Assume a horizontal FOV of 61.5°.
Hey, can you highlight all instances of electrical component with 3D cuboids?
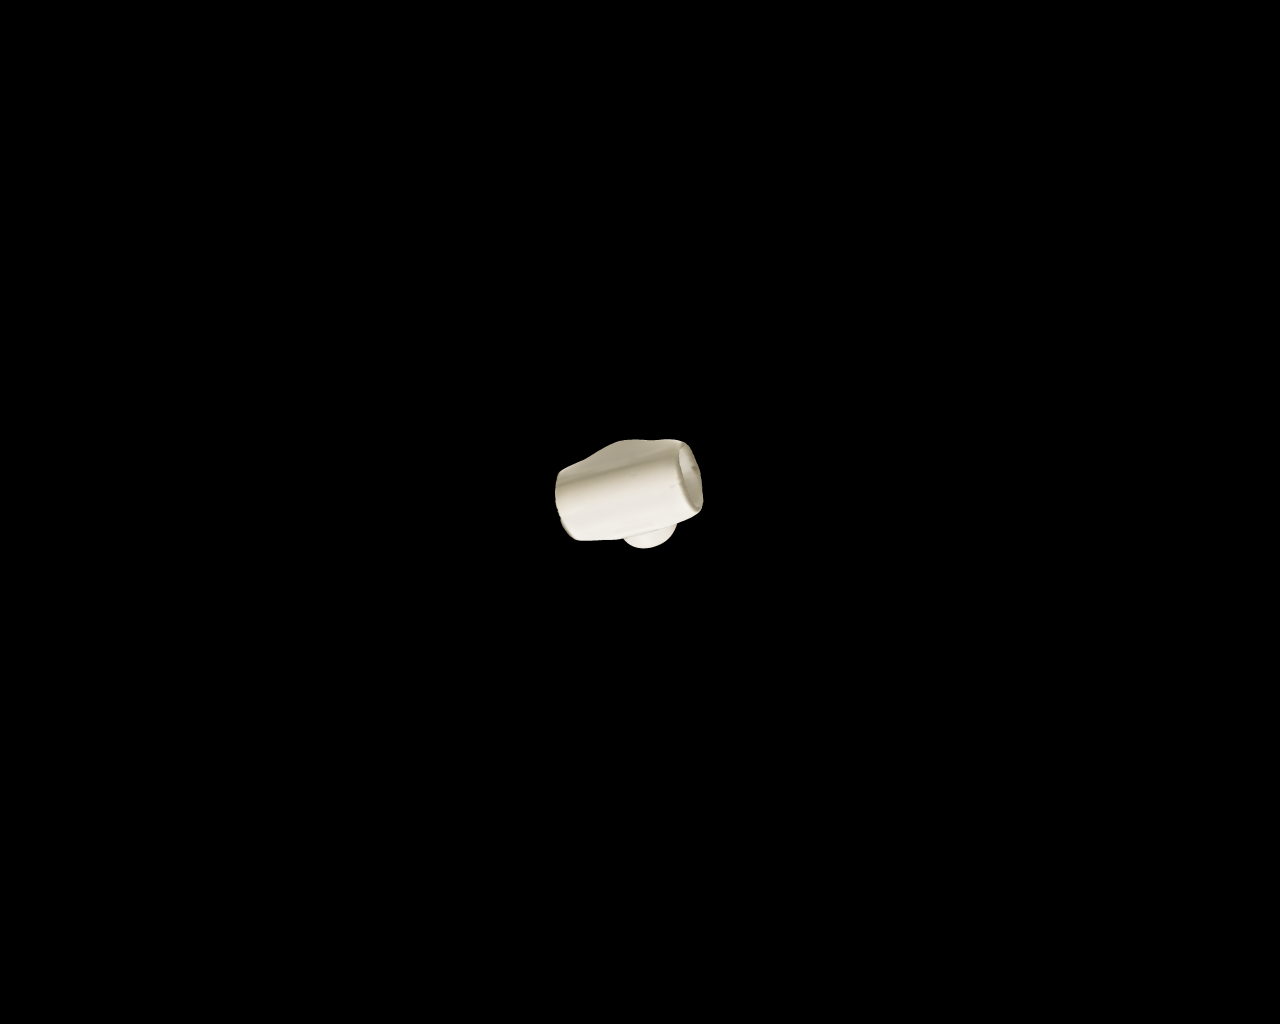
[{"bbox_3d":[0.001,-0.003,0.650,0.077,0.043,0.079,-14,-40,17],"label":"electrical component"}]
